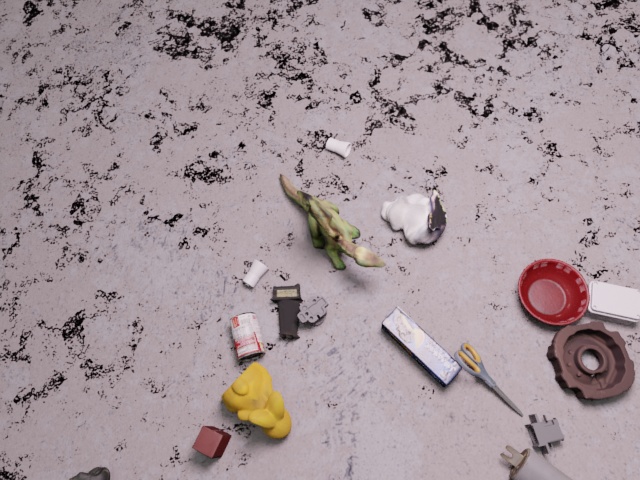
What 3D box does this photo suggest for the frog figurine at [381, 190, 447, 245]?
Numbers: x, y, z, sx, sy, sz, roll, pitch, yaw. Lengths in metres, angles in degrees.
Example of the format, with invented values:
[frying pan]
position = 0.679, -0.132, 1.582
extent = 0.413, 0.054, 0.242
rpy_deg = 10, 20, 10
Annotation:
[frog figurine]
position = 0.239, -0.054, 1.329
extent = 0.158, 0.122, 0.139
rpy_deg = -10, 71, 40

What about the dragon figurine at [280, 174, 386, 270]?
[dragon figurine]
position = 0.004, -0.064, 1.268
extent = 0.123, 0.239, 0.414
rpy_deg = -43, 72, -7
